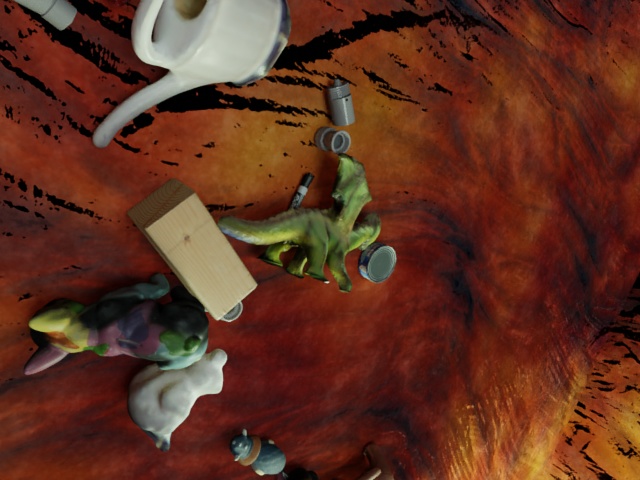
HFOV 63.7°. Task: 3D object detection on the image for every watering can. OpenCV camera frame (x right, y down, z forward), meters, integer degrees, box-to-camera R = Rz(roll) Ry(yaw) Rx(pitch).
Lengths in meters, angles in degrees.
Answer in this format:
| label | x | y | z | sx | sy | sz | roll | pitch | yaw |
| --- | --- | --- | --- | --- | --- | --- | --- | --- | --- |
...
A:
| label | x | y | z | sx | sy | sz | roll | pitch | yaw |
| --- | --- | --- | --- | --- | --- | --- | --- | --- | --- |
| watering can | -0.170 | -0.264 | 0.717 | 0.105 | 0.342 | 0.225 | 49 | 27 | 21 |

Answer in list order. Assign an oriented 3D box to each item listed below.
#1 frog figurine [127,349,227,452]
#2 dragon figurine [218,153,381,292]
| label | x | y | z | sx | sy | sz | roll | pitch | yaw |
| --- | --- | --- | --- | --- | --- | --- | --- | --- | --- |
| frog figurine | -0.228 | 0.233 | 0.833 | 0.122 | 0.158 | 0.139 | 41 | 9 | -13 |
| dragon figurine | 0.003 | -0.047 | 0.936 | 0.123 | 0.245 | 0.405 | 16 | -12 | 36 |
